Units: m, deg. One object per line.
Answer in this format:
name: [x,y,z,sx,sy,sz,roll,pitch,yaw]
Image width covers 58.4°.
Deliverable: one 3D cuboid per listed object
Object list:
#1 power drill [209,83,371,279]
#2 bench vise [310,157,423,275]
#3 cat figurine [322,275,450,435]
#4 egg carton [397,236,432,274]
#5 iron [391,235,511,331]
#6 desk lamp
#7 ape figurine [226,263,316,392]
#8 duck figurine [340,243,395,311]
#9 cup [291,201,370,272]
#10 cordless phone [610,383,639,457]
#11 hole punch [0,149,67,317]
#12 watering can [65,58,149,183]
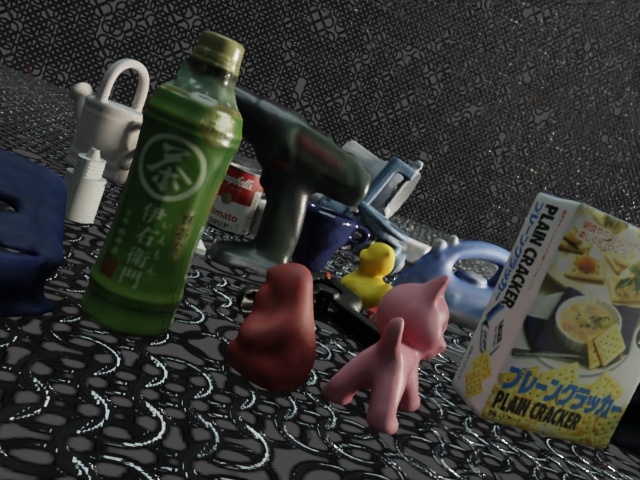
power drill: [-0.061,-0.064,0.720,0.230,0.208,0.075,20,9,-14]
bench vise: [0.089,-0.065,1.056,0.208,0.220,0.121,20,9,-13]
cat figurine: [0.067,0.078,0.466,0.067,0.118,0.128,25,9,20]
egg carton: [0.173,0.030,1.184,0.150,0.069,0.107,25,9,20]
iron: [0.236,0.060,0.916,0.259,0.141,0.118,18,9,-23]
desk lamp: [0.082,-0.087,1.199,0.203,0.213,0.118,24,9,15]
ape figurine: [-0.032,0.059,0.425,0.076,0.092,0.078,26,10,26]
duck figurine: [0.075,0.047,0.786,0.078,0.086,0.104,18,9,-24]
cup: [0.008,0.003,0.858,0.118,0.095,0.091,21,9,-4]
cordless phone: [0.390,0.148,0.612,0.147,0.185,0.094,22,9,2]
hole punch: [-0.224,-0.010,0.379,0.109,0.091,0.100,16,10,-34]
watering can: [-0.340,-0.202,0.929,0.173,0.194,0.101,22,9,0]
